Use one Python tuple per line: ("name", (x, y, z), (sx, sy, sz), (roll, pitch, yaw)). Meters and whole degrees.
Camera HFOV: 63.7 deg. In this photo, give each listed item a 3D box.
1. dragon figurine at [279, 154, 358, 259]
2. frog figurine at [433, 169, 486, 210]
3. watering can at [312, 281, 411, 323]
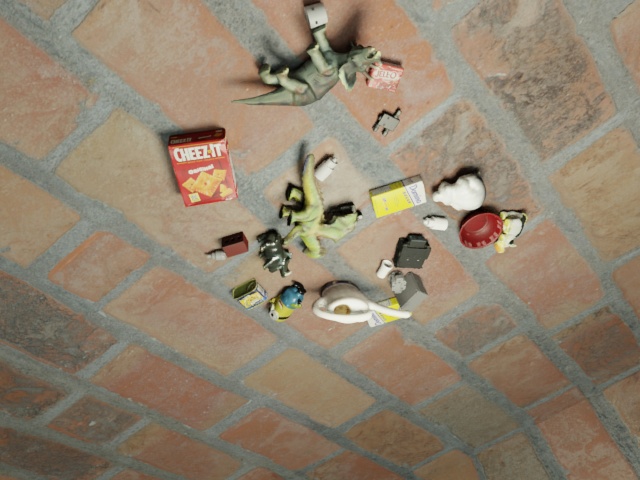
("dragon figurine", (0.005, -0.083, 1.659), (0.242, 0.125, 0.401), (10, 130, -20))
("frog figurine", (0.458, -0.153, 1.695), (0.160, 0.125, 0.134), (-13, 150, -15))
("watering can", (0.135, 0.234, 1.870), (0.348, 0.228, 0.102), (2, 110, -12))
